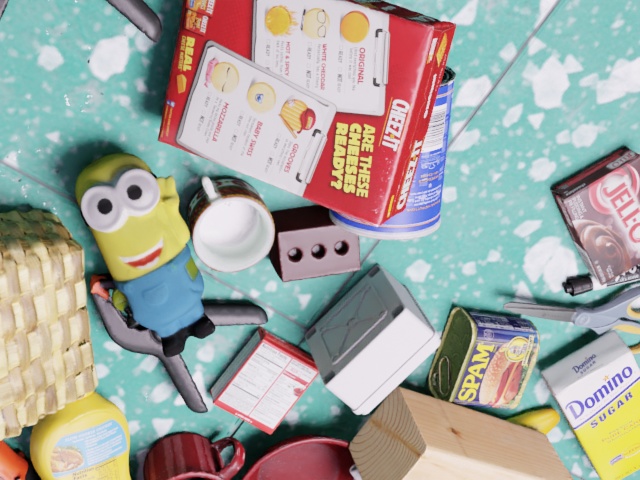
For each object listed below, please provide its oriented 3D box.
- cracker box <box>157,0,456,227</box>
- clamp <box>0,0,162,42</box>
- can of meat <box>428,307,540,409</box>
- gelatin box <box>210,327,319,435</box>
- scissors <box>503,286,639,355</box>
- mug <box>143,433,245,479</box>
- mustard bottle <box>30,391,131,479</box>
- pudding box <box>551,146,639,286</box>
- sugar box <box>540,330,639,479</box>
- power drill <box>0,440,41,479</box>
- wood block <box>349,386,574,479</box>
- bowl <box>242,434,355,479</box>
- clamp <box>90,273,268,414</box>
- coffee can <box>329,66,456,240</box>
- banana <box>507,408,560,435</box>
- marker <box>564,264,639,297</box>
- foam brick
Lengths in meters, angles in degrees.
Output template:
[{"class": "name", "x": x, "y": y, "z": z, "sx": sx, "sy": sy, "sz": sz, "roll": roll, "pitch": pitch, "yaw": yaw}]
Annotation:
[{"class": "cracker box", "x": -0.015, "y": -0.126, "z": 0.868, "sx": 0.214, "sy": 0.072, "sz": 0.164, "roll": 22, "pitch": 112, "yaw": 19}, {"class": "clamp", "x": -0.213, "y": -0.238, "z": 0.846, "sx": 0.164, "sy": 0.036, "sz": 0.210, "roll": -6, "pitch": 115, "yaw": -12}, {"class": "can of meat", "x": 0.170, "y": 0.124, "z": 1.099, "sx": 0.083, "sy": 0.057, "sz": 0.102, "roll": 8, "pitch": 113, "yaw": -20}, {"class": "gelatin box", "x": -0.055, "y": 0.140, "z": 1.065, "sx": 0.073, "sy": 0.030, "sz": 0.089, "roll": 32, "pitch": 103, "yaw": -23}, {"class": "scissors", "x": 0.288, "y": 0.067, "z": 1.109, "sx": 0.201, "sy": 0.016, "sz": 0.096, "roll": 25, "pitch": 111, "yaw": -31}, {"class": "mug", "x": -0.124, "y": 0.239, "z": 1.063, "sx": 0.117, "sy": 0.081, "sz": 0.093, "roll": -41, "pitch": 117, "yaw": 6}, {"class": "mustard bottle", "x": -0.227, "y": 0.208, "z": 1.021, "sx": 0.096, "sy": 0.058, "sz": 0.191, "roll": -15, "pitch": 104, "yaw": -36}, {"class": "pudding box", "x": 0.295, "y": -0.024, "z": 1.071, "sx": 0.090, "sy": 0.039, "sz": 0.113, "roll": -30, "pitch": 118, "yaw": 1}, {"class": "sugar box", "x": 0.315, "y": 0.186, "z": 1.158, "sx": 0.093, "sy": 0.048, "sz": 0.176, "roll": -31, "pitch": 127, "yaw": 5}, {"class": "power drill", "x": -0.347, "y": 0.284, "z": 1.044, "sx": 0.187, "sy": 0.057, "sz": 0.184, "roll": -34, "pitch": 117, "yaw": 1}, {"class": "wood block", "x": 0.146, "y": 0.230, "z": 1.069, "sx": 0.205, "sy": 0.091, "sz": 0.090, "roll": 22, "pitch": 115, "yaw": -30}, {"class": "bowl", "x": -0.017, "y": 0.260, "z": 1.115, "sx": 0.162, "sy": 0.055, "sz": 0.162, "roll": -5, "pitch": 116, "yaw": -12}, {"class": "clamp", "x": -0.146, "y": 0.091, "z": 1.011, "sx": 0.171, "sy": 0.039, "sz": 0.120, "roll": 24, "pitch": 90, "yaw": -17}, {"class": "coffee can", "x": 0.063, "y": -0.084, "z": 0.949, "sx": 0.102, "sy": 0.103, "sz": 0.140, "roll": -3, "pitch": 115, "yaw": -13}, {"class": "banana", "x": 0.163, "y": 0.208, "z": 1.146, "sx": 0.197, "sy": 0.037, "sz": 0.070, "roll": 7, "pitch": 115, "yaw": -17}, {"class": "marker", "x": 0.312, "y": 0.038, "z": 1.115, "sx": 0.121, "sy": 0.020, "sz": 0.020, "roll": -13, "pitch": 117, "yaw": -8}, {"class": "foam brick", "x": -0.007, "y": 0.001, "z": 1.000, "sx": 0.078, "sy": 0.051, "sz": 0.053, "roll": -9, "pitch": 116, "yaw": -10}]
